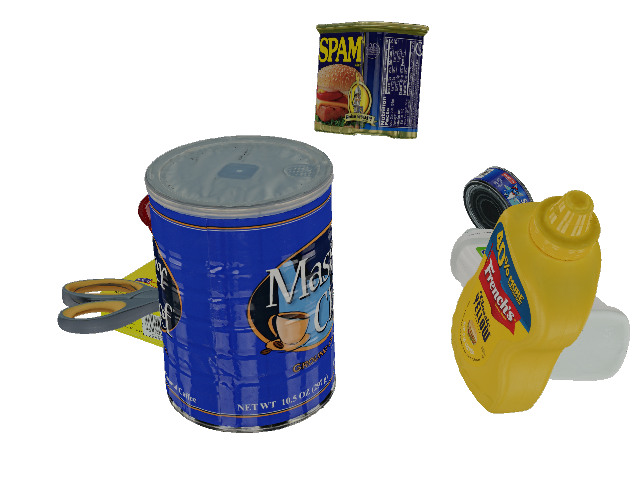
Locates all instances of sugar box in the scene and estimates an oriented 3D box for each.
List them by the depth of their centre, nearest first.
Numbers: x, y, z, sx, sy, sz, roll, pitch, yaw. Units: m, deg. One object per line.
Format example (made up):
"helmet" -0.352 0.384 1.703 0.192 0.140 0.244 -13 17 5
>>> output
"sugar box" -0.134 0.045 1.098 0.093 0.048 0.176 16 32 25

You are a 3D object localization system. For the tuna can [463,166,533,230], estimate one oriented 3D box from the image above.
"tuna can" 0.203 -0.039 1.218 0.033 0.086 0.086 -32 14 -24

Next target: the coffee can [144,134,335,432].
"coffee can" -0.043 0.023 0.611 0.103 0.140 0.103 -1 26 0

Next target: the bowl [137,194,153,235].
"bowl" -0.145 -0.020 1.330 0.162 0.055 0.162 0 29 0

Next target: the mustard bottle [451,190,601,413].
"mustard bottle" 0.137 0.031 0.697 0.058 0.096 0.192 -2 -34 -12

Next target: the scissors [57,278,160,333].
"scissors" -0.122 0.054 0.859 0.202 0.016 0.096 3 22 15

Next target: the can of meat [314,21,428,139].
"can of meat" 0.036 -0.123 0.821 0.057 0.084 0.102 -1 9 -28

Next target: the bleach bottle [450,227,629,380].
"bleach bottle" 0.190 0.044 1.005 0.102 0.068 0.251 3 20 -11
